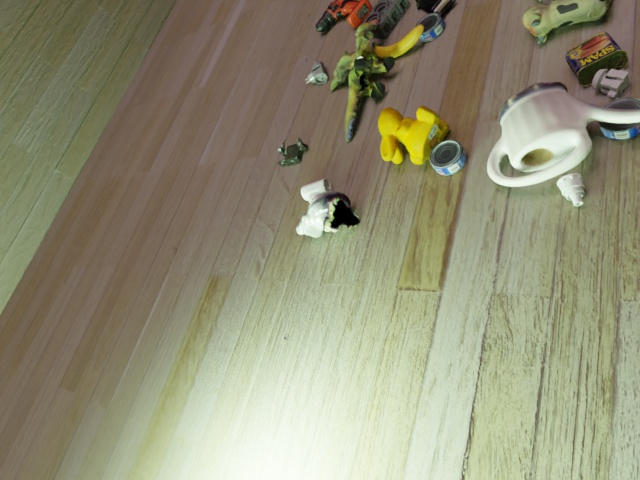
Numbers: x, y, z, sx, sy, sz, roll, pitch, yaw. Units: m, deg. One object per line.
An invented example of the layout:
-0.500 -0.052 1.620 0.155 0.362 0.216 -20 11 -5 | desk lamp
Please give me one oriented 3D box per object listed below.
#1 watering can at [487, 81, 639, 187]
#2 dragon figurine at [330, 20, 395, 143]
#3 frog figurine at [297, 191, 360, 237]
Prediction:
0.500 -0.238 1.059 0.343 0.103 0.230 -27 47 33 | watering can
0.104 -0.503 1.601 0.244 0.121 0.410 26 94 65 | dragon figurine
0.004 -0.068 1.349 0.139 0.121 0.159 -35 23 -34 | frog figurine
